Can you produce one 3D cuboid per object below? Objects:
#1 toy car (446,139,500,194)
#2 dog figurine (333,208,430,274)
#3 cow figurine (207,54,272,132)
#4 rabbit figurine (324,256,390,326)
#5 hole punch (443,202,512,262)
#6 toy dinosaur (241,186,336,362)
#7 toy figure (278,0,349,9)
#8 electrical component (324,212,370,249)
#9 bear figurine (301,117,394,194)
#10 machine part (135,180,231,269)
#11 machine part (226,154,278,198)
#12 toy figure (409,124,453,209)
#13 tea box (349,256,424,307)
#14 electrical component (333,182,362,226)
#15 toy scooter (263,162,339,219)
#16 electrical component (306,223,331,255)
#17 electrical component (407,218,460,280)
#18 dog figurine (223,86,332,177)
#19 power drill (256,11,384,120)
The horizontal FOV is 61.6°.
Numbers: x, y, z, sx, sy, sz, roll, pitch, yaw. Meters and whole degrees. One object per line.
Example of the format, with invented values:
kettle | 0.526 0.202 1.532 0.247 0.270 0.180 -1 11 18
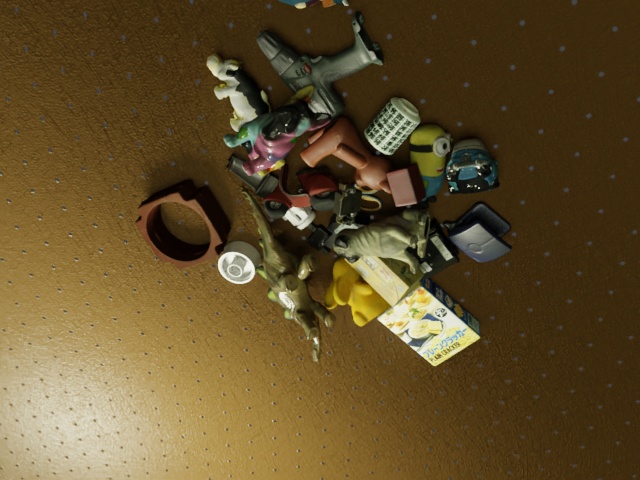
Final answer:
toy car | 0.315 -0.160 1.130 0.109 0.161 0.103 -8 75 24
dog figurine | 0.140 -0.018 1.205 0.191 0.172 0.121 10 121 23
cow figurine | -0.175 -0.329 1.161 0.098 0.068 0.167 -17 119 15
rabbit figurine | 0.085 0.120 1.340 0.173 0.162 0.122 60 152 1
hole punch | 0.365 -0.005 1.227 0.142 0.092 0.115 34 125 -13
toy dinosaur | -0.085 0.086 1.320 0.199 0.105 0.470 3 113 58
toy figure | -0.005 -0.483 1.039 0.155 0.058 0.064 5 128 4
electrical component | 0.058 -0.028 1.297 0.075 0.048 0.119 31 133 -11
bear figurine | 0.073 -0.170 1.177 0.132 0.120 0.195 -30 115 30
machine part | -0.344 -0.038 1.364 0.201 0.087 0.201 -19 113 22
machine part | -0.161 -0.152 1.284 0.139 0.039 0.084 35 127 -11
toy figure | 0.231 -0.161 1.167 0.089 0.082 0.180 12 126 9
tea box | 0.151 0.062 1.275 0.170 0.068 0.098 45 143 13
electrical component | 0.062 -0.078 1.195 0.078 0.045 0.102 -6 116 -35
toy scooter | -0.045 -0.127 1.238 0.184 0.135 0.075 -10 159 1
electrical component | -0.003 -0.004 1.345 0.094 0.021 0.063 36 122 -11
electrical component | 0.249 0.028 1.288 0.134 0.058 0.114 -29 109 26
dog figurine | -0.077 -0.230 1.139 0.219 0.191 0.108 -30 88 19
power drill | 0.009 -0.371 1.090 0.207 0.086 0.231 -29 112 22
